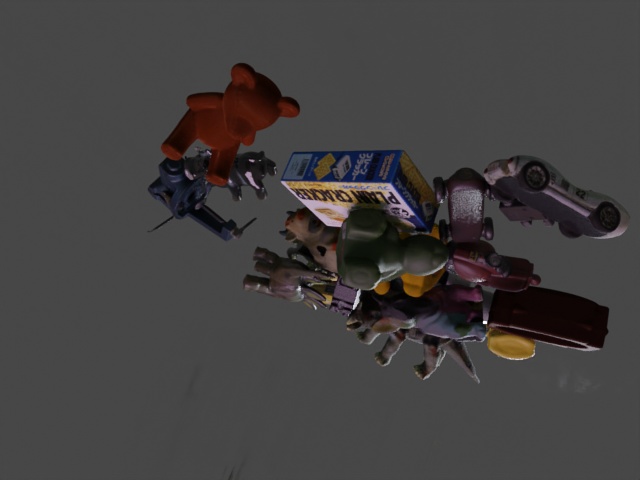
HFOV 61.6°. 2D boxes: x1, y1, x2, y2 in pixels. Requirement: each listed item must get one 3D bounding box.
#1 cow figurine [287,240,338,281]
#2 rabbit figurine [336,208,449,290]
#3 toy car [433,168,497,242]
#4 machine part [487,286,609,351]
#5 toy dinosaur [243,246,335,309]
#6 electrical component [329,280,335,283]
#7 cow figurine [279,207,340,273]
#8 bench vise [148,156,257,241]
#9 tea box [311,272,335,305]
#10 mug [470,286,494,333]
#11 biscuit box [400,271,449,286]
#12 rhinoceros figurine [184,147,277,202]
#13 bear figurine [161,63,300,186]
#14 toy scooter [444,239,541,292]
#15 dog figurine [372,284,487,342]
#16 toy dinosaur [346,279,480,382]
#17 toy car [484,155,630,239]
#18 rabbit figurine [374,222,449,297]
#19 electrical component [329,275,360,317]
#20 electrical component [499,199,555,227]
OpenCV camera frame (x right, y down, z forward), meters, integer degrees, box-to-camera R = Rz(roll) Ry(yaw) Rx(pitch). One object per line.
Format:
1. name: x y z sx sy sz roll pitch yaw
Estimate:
1. cow figurine: 0.010 0.040 1.277 0.167 0.068 0.098 33 153 -29
2. rabbit figurine: 0.115 0.030 0.862 0.170 0.121 0.159 6 168 -5
3. toy car: 0.223 -0.048 0.824 0.089 0.053 0.202 -6 155 14
4. machine part: 0.436 0.149 1.044 0.201 0.087 0.201 12 172 17
5. toy dinosaur: -0.069 0.089 1.230 0.199 0.105 0.471 16 172 -3
6. electrical component: 0.059 0.091 1.395 0.078 0.045 0.102 17 161 18
7. cow figurine: -0.002 -0.003 1.136 0.127 0.085 0.194 2 148 23
8. bench vise: -0.265 -0.070 1.149 0.241 0.129 0.223 37 143 8
9. tea box: 0.054 0.144 1.508 0.170 0.068 0.098 10 158 32
10. mug: 0.356 0.158 1.183 0.107 0.109 0.080 8 156 -2
11. biscuit box: 0.168 0.041 1.115 0.203 0.063 0.059 19 161 6
12. rhinoceros figurine: -0.171 -0.127 0.991 0.191 0.073 0.112 7 158 35
13. bear figurine: -0.128 -0.163 0.772 0.120 0.132 0.196 31 165 -32
14. toy scooter: 0.310 0.049 0.951 0.135 0.075 0.183 12 172 41
15. dog figurine: 0.214 0.144 1.067 0.219 0.108 0.191 -1 167 15
16. toy dinosaur: 0.225 0.197 1.207 0.405 0.192 0.131 17 -157 -19
17. toy car: 0.311 -0.056 0.709 0.202 0.056 0.073 26 167 -11
18. rabbit figurine: 0.144 0.026 1.005 0.173 0.162 0.121 32 180 29
19. electrical component: 0.075 0.099 1.264 0.058 0.134 0.114 20 119 10
20. electrical component: 0.303 -0.047 0.791 0.063 0.021 0.094 -2 149 49
